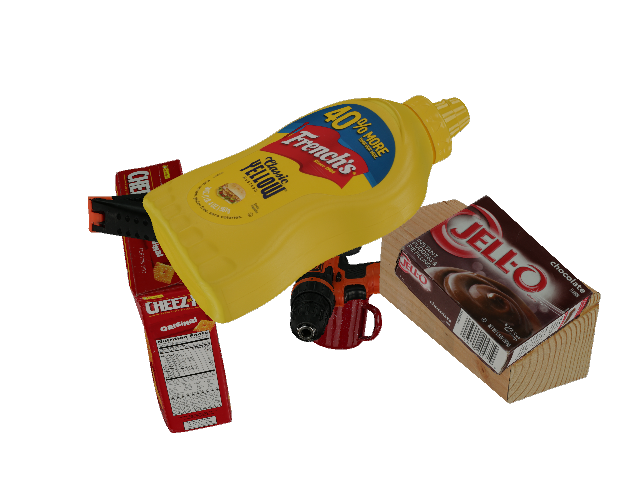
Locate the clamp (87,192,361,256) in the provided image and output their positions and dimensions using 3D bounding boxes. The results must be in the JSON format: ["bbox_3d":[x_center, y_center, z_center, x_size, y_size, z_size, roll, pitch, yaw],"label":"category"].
[{"bbox_3d":[-0.069,-0.017,0.804,0.210,0.036,0.164,-1,13,-9],"label":"clamp"}]

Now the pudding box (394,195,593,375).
[{"bbox_3d":[0.124,0.030,0.771,0.089,0.113,0.039,-31,-26,-27],"label":"pudding box"}]

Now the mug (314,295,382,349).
[{"bbox_3d":[0.035,0.106,1.511,0.117,0.081,0.093,17,23,28],"label":"mug"}]

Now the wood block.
[{"bbox_3d":[0.147,0.048,0.979,0.090,0.090,0.206,-13,31,-26],"label":"wood block"}]

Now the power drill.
[{"bbox_3d":[0.060,0.060,1.236,0.187,0.057,0.184,1,28,5],"label":"power drill"}]

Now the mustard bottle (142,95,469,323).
[{"bbox_3d":[0.002,-0.032,0.608,0.191,0.058,0.096,-28,44,-14],"label":"mustard bottle"}]

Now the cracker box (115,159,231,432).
[{"bbox_3d":[-0.142,0.058,1.027,0.072,0.164,0.214,-12,-43,-8],"label":"cracker box"}]
